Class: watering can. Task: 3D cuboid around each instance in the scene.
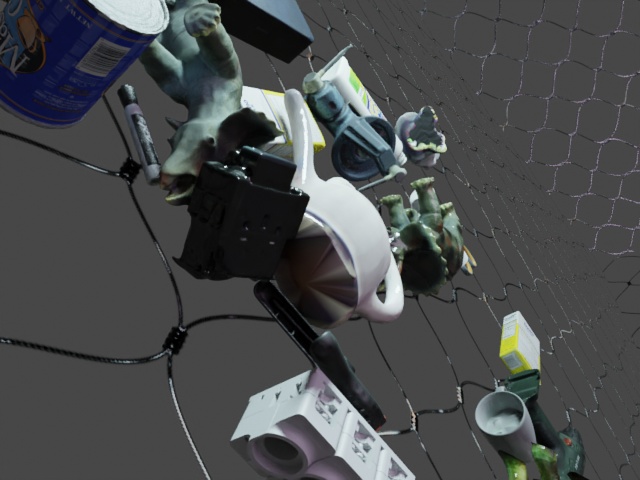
[{"bbox_3d":[0.002,-0.034,0.666,0.347,0.103,0.227,60,30,-2],"label":"watering can"}]

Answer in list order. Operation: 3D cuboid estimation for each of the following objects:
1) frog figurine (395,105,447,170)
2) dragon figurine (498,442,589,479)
[{"bbox_3d":[0.231,-0.232,1.237,0.138,0.123,0.158,52,-7,5],"label":"frog figurine"},{"bbox_3d":[0.299,0.429,0.673,0.407,0.120,0.248,41,53,-13],"label":"dragon figurine"}]
